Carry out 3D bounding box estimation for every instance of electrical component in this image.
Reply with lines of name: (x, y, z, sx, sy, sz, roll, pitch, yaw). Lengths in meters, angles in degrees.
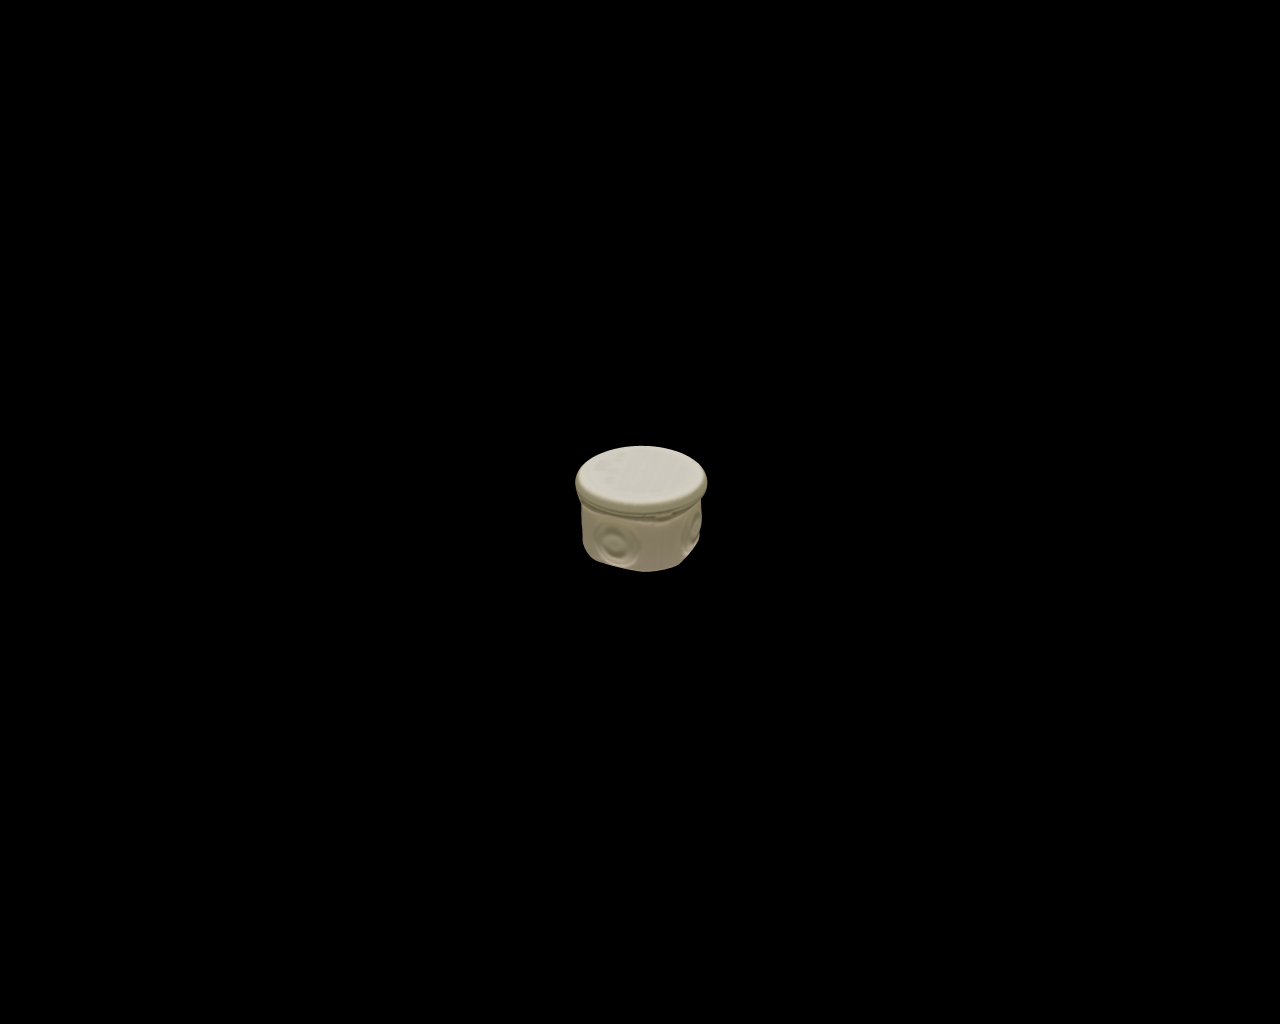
electrical component: (0.001, -0.003, 0.650, 0.080, 0.050, 0.080, 0, 29, 0)
